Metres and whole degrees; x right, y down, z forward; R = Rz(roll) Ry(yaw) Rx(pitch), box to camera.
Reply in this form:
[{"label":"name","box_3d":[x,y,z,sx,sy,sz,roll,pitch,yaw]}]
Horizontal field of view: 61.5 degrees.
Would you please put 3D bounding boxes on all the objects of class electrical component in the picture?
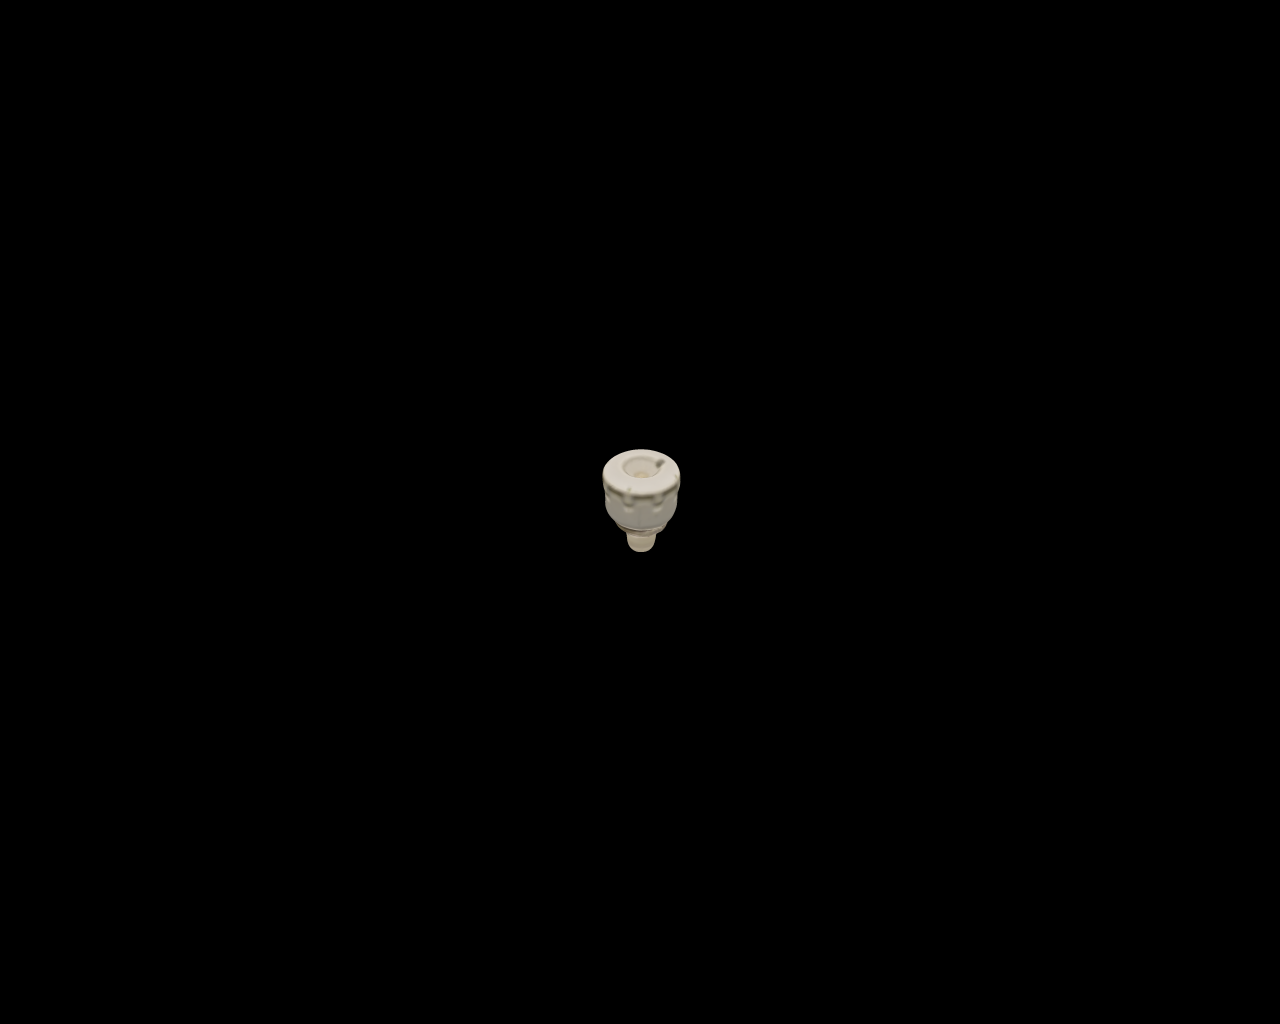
[{"label":"electrical component","box_3d":[0.001,-0.003,0.650,0.048,0.062,0.048,0,36,0]}]
